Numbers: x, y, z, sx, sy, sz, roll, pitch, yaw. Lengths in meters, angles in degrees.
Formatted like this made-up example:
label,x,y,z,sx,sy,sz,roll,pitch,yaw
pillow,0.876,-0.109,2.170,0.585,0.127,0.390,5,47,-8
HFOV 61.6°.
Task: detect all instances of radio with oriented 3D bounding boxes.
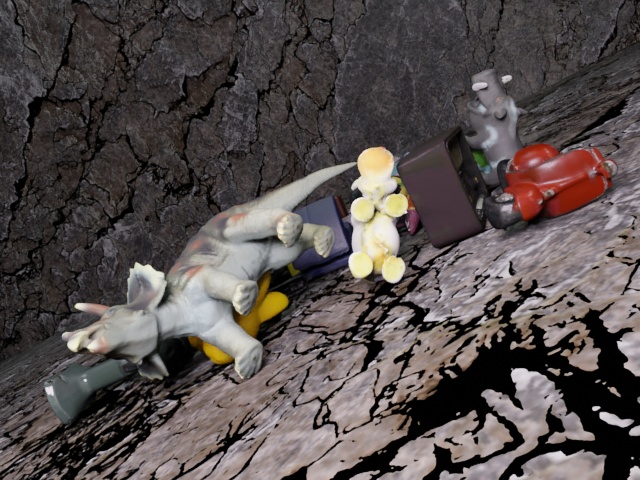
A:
label,x,y,z,sx,sy,sz,roll,pitch,yaw
radio,0.186,-0.083,0.774,0.073,0.131,0.229,-23,8,26

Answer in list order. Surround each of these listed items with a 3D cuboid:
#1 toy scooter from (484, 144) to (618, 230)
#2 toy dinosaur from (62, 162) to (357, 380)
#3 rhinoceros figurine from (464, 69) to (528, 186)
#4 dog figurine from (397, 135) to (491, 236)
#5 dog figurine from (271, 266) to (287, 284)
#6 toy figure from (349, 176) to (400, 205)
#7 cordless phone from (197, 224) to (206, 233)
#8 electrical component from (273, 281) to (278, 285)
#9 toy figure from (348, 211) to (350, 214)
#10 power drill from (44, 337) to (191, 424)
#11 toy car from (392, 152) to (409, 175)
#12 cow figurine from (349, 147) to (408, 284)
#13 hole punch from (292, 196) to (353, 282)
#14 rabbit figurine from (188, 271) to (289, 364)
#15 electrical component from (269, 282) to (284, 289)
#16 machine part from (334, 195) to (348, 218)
label,x,y,z,sx,sy,sz,roll,pitch,yaw
toy scooter,0.272,-0.073,0.625,0.135,0.075,0.184,-23,11,33
toy dinosaur,-0.114,0.026,0.653,0.192,0.131,0.405,12,44,28
rhinoceros figurine,0.286,-0.179,0.873,0.073,0.190,0.112,-15,-2,-17
dog figurine,0.197,-0.092,0.937,0.192,0.108,0.219,-18,15,36
dog figurine,-0.119,0.040,0.983,0.191,0.121,0.172,-21,23,27
toy figure,0.129,-0.086,1.051,0.082,0.089,0.180,-15,-9,42
cordless phone,-0.250,0.060,1.099,0.089,0.184,0.147,-1,2,-22
electrical component,-0.097,0.042,1.113,0.075,0.047,0.119,-17,35,49
toy figure,0.093,-0.059,1.262,0.064,0.058,0.154,-52,-2,25
power drill,-0.289,0.186,0.788,0.207,0.086,0.232,-31,5,1
toy car,0.172,-0.112,1.182,0.162,0.109,0.103,-36,25,-1
cow figurine,0.073,-0.028,0.685,0.068,0.167,0.098,2,-6,3
hole punch,-0.002,-0.003,0.938,0.142,0.092,0.116,-22,39,12
rabbit figurine,-0.123,0.103,0.731,0.162,0.121,0.173,-29,25,-8
electrical component,-0.100,0.100,0.946,0.094,0.021,0.063,-29,7,-13
machine part,-0.023,-0.040,1.211,0.179,0.056,0.179,-26,3,2
